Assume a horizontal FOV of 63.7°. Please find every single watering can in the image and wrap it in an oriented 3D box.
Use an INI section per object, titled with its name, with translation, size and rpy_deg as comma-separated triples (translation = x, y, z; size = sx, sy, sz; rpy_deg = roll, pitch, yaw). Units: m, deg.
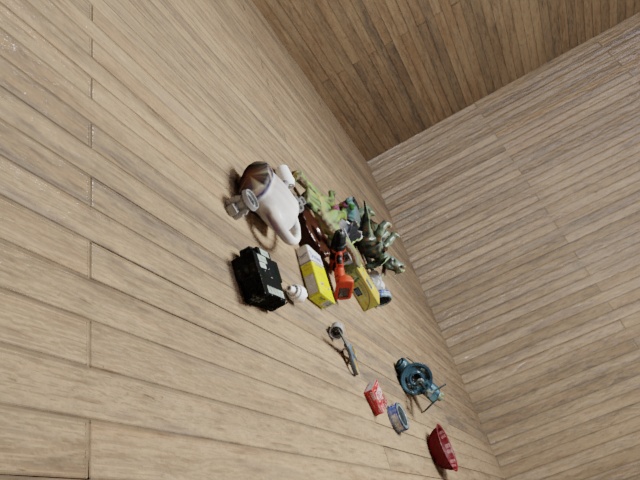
[watering can]
translation = -0.131, -0.126, 1.408
size = 0.103, 0.220, 0.355
rpy_deg = -31, 35, 11

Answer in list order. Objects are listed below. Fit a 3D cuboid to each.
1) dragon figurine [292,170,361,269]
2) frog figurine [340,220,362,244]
[dragon figurine]
translation = 0.005, -0.090, 1.786
size = 0.121, 0.418, 0.240
rpy_deg = -40, -31, 15
[frog figurine]
translation = 0.076, -0.045, 2.024
size = 0.161, 0.123, 0.135
rpy_deg = 27, -5, 40
